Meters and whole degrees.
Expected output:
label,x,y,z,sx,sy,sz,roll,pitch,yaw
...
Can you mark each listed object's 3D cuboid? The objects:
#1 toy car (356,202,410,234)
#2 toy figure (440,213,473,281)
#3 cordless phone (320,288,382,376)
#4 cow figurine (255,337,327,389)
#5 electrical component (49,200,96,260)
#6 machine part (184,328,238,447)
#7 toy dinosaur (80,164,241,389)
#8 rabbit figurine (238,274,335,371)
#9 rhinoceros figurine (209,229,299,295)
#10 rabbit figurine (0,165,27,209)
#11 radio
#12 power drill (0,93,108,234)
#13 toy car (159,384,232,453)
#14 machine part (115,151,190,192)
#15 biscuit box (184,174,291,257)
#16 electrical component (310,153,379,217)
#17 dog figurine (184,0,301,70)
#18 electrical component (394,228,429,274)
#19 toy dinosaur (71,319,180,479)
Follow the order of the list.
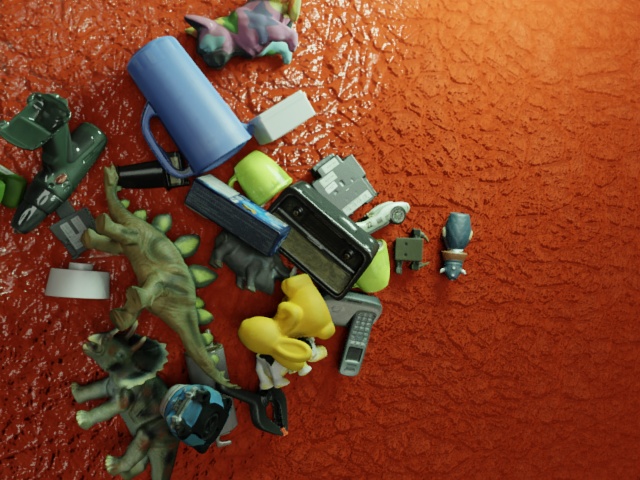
label,x,y,z,sx,sy,sz,roll,pitch,yaw
toy car,0.103,-0.033,1.155,0.202,0.073,0.056,-28,99,-14
toy figure,0.313,0.015,1.234,0.058,0.064,0.154,-2,100,-55
cordless phone,0.042,0.194,1.147,0.146,0.089,0.184,12,93,-18
cow figurine,-0.060,0.233,1.107,0.167,0.068,0.098,-20,91,-46
electrical component,-0.456,-0.031,0.994,0.075,0.048,0.119,-30,103,-14
machine part,-0.217,0.296,1.071,0.079,0.079,0.243,-11,97,-17
toy dinosaur,-0.280,0.081,0.973,0.198,0.105,0.471,-22,91,-53
rabbit figurine,-0.069,0.172,1.040,0.173,0.122,0.162,-19,70,-24
rhinoceros figurine,-0.133,0.050,1.092,0.190,0.073,0.112,32,73,-15
rabbit figurine,-0.618,-0.060,0.909,0.159,0.121,0.170,30,99,-13
radio,-0.002,-0.003,1.069,0.229,0.073,0.131,40,115,1
power drill,-0.458,-0.131,0.903,0.086,0.207,0.232,29,65,9
toy car,-0.236,0.309,0.970,0.103,0.161,0.109,18,69,26
machine part,-0.327,-0.128,1.036,0.139,0.039,0.084,-13,105,-18
biscuit box,-0.158,-0.047,1.035,0.203,0.059,0.062,33,114,7
electrical component,0.042,-0.114,1.136,0.115,0.058,0.134,-36,94,-14
dog figurine,-0.151,-0.423,1.041,0.219,0.108,0.191,3,93,-15
electrical component,0.207,0.024,1.210,0.078,0.045,0.102,-3,91,11
toy dinosaur,-0.334,0.332,1.021,0.192,0.131,0.404,-29,107,-14
